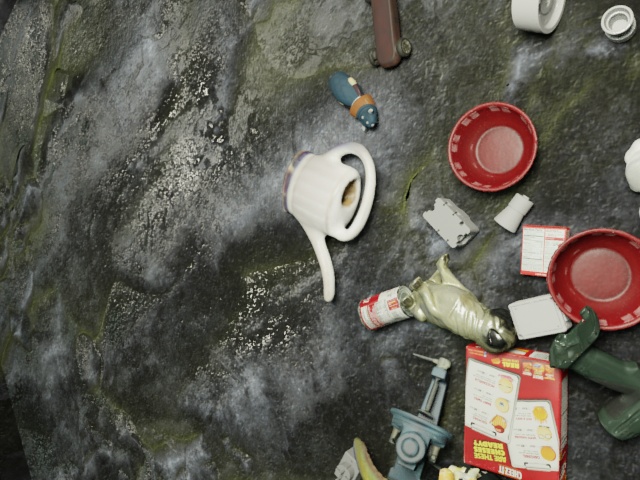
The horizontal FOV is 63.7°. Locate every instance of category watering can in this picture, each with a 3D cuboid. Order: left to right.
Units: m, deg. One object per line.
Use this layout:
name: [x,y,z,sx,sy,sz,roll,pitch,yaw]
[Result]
watering can: [0.003,-0.058,1.144,0.226,0.104,0.344,27,104,35]

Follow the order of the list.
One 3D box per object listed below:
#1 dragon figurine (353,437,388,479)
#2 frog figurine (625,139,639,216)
dragon figurine: [0.218,0.580,1.000,0.241,0.122,0.413,-18,80,18]
frog figurine: [0.529,-0.080,0.774,0.162,0.122,0.135,-113,37,-60]
